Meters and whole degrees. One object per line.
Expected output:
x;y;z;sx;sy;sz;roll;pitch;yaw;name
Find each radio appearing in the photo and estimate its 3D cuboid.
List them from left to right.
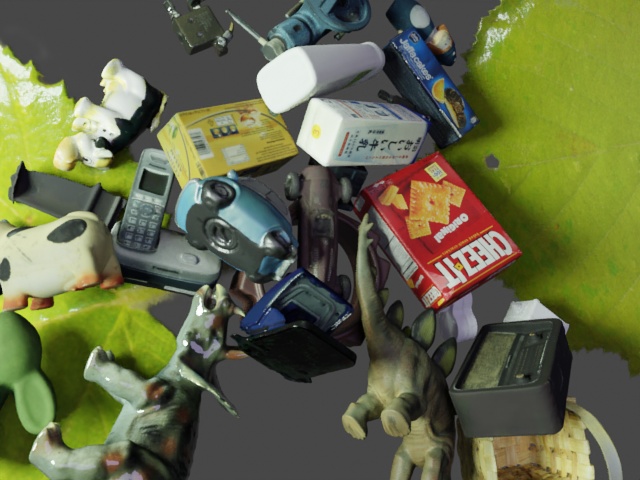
0.284;0.191;0.778;0.229;0.131;0.073;-33;106;-57;radio

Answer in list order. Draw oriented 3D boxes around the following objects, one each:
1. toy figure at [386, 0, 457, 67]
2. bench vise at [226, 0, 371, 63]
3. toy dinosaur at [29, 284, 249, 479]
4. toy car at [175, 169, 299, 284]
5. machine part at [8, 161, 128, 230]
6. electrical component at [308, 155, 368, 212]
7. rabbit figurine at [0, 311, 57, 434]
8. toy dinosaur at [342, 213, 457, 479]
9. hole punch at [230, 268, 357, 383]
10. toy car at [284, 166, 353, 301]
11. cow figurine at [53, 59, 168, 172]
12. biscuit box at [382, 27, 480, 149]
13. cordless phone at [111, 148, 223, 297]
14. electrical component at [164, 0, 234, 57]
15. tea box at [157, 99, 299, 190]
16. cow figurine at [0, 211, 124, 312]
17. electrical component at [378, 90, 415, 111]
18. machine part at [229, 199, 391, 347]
0.184;-0.361;0.942;0.154;0.058;0.064;35;109;-13;toy figure
0.009;-0.350;0.783;0.223;0.240;0.129;-34;90;-39;bench vise
-0.201;0.234;0.591;0.192;0.131;0.405;24;48;-6;toy dinosaur
-0.091;-0.027;0.673;0.162;0.109;0.103;32;47;0;toy car
-0.329;-0.048;0.694;0.139;0.039;0.084;26;78;-17;machine part
0.028;-0.096;0.803;0.075;0.047;0.119;12;33;-17;electrical component
-0.369;0.167;0.594;0.159;0.121;0.170;38;72;-17;rabbit figurine
0.118;0.198;0.745;0.198;0.105;0.470;-47;123;-45;toy dinosaur
-0.026;0.107;0.657;0.142;0.116;0.092;39;39;-36;hole punch
-0.001;-0.002;0.714;0.089;0.053;0.202;6;77;-23;toy car
-0.279;-0.150;0.719;0.098;0.068;0.167;31;72;-20;cow figurine
0.183;-0.258;0.917;0.059;0.063;0.202;-40;96;-24;biscuit box
-0.195;-0.024;0.719;0.146;0.089;0.184;15;71;-18;cordless phone
-0.175;-0.321;0.799;0.078;0.045;0.102;-26;90;-25;electrical component
-0.123;-0.132;0.744;0.169;0.068;0.098;-22;87;-44;tea box
-0.335;0.017;0.624;0.195;0.085;0.127;-15;78;12;cow figurine
0.134;-0.212;0.911;0.094;0.021;0.063;26;72;-15;electrical component
-0.012;0.054;0.772;0.201;0.087;0.201;27;72;-13;machine part
